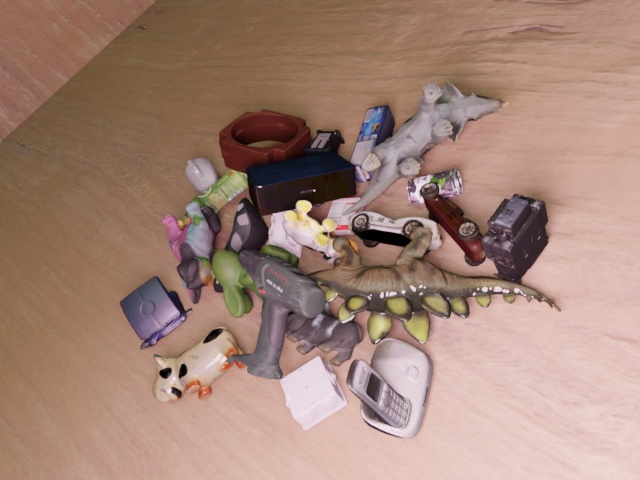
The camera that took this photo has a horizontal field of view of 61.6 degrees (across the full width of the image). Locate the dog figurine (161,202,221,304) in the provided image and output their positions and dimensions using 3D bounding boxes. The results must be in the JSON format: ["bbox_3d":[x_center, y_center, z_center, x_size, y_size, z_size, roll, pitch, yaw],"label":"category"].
[{"bbox_3d":[-0.282,0.035,1.261,0.108,0.191,0.219,-21,79,10],"label":"dog figurine"}]

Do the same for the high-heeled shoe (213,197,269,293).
[{"bbox_3d":[-0.195,0.011,1.243,0.145,0.086,0.249,-35,40,13],"label":"high-heeled shoe"}]

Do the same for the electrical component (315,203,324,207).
[{"bbox_3d":[-0.012,-0.100,1.249,0.063,0.021,0.094,3,25,16],"label":"electrical component"}]

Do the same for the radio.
[{"bbox_3d":[-0.046,-0.130,1.199,0.230,0.073,0.131,-12,29,-16],"label":"radio"}]

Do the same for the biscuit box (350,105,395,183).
[{"bbox_3d":[0.126,-0.229,1.268,0.059,0.062,0.203,-3,51,30],"label":"biscuit box"}]

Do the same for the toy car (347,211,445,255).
[{"bbox_3d":[0.145,-0.017,1.061,0.202,0.073,0.056,10,62,36],"label":"toy car"}]

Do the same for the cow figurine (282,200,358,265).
[{"bbox_3d":[-0.003,-0.001,1.120,0.167,0.098,0.068,37,62,6],"label":"cow figurine"}]

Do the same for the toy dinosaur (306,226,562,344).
[{"bbox_3d":[0.155,0.082,0.938,0.472,0.104,0.199,-6,46,15],"label":"toy dinosaur"}]

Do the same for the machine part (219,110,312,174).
[{"bbox_3d":[-0.139,-0.245,1.371,0.202,0.087,0.201,17,43,21],"label":"machine part"}]

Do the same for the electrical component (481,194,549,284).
[{"bbox_3d":[0.329,-0.008,0.900,0.058,0.134,0.115,22,68,42],"label":"electrical component"}]

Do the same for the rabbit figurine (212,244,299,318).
[{"bbox_3d":[-0.144,0.079,1.113,0.170,0.121,0.159,13,92,11],"label":"rabbit figurine"}]

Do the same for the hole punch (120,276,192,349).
[{"bbox_3d":[-0.376,0.159,1.212,0.142,0.092,0.116,-36,47,-6],"label":"hole punch"}]

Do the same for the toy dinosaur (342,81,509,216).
[{"bbox_3d":[0.199,-0.203,1.158,0.405,0.192,0.131,-40,81,12],"label":"toy dinosaur"}]

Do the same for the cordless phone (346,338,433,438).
[{"bbox_3d":[0.095,0.203,0.818,0.089,0.184,0.146,-3,52,35],"label":"cordless phone"}]

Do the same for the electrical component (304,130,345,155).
[{"bbox_3d":[0.003,-0.219,1.346,0.075,0.047,0.119,12,58,38],"label":"electrical component"}]

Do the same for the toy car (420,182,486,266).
[{"bbox_3d":[0.250,-0.035,1.005,0.053,0.089,0.202,-32,42,3],"label":"toy car"}]

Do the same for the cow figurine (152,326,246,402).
[{"bbox_3d":[-0.249,0.246,1.060,0.195,0.085,0.127,-39,49,-1],"label":"cow figurine"}]

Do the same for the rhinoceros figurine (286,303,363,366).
[{"bbox_3d":[-0.010,0.157,1.002,0.191,0.073,0.112,19,65,40],"label":"rhinoceros figurine"}]

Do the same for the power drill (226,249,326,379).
[{"bbox_3d":[-0.097,0.133,0.968,0.232,0.086,0.207,14,80,44],"label":"power drill"}]

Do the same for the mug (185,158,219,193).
[{"bbox_3d":[-0.313,-0.168,1.454,0.081,0.109,0.107,-35,56,-6],"label":"mug"}]
